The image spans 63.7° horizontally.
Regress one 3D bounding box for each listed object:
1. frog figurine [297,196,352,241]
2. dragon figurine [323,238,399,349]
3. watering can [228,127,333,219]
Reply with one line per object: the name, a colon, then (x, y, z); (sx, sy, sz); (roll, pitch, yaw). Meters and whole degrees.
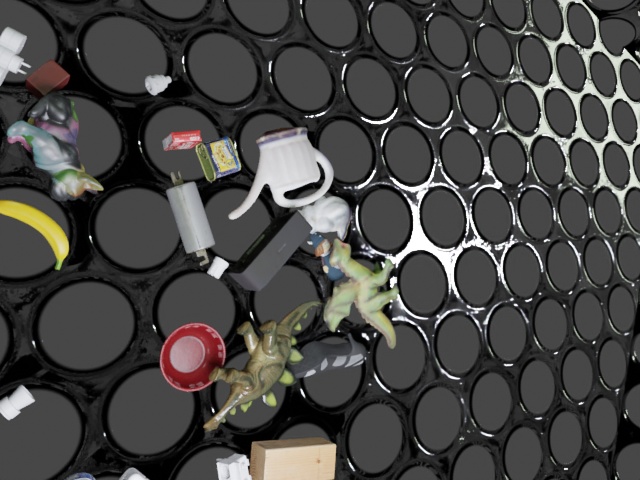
frog figurine: (0.004, -0.074, 1.468); (0.159, 0.120, 0.141); (18, 43, -20)
dragon figurine: (0.109, 0.182, 1.493); (0.244, 0.123, 0.405); (-19, 108, -25)
watering can: (-0.116, -0.191, 1.413); (0.350, 0.103, 0.224); (-19, 93, -31)
